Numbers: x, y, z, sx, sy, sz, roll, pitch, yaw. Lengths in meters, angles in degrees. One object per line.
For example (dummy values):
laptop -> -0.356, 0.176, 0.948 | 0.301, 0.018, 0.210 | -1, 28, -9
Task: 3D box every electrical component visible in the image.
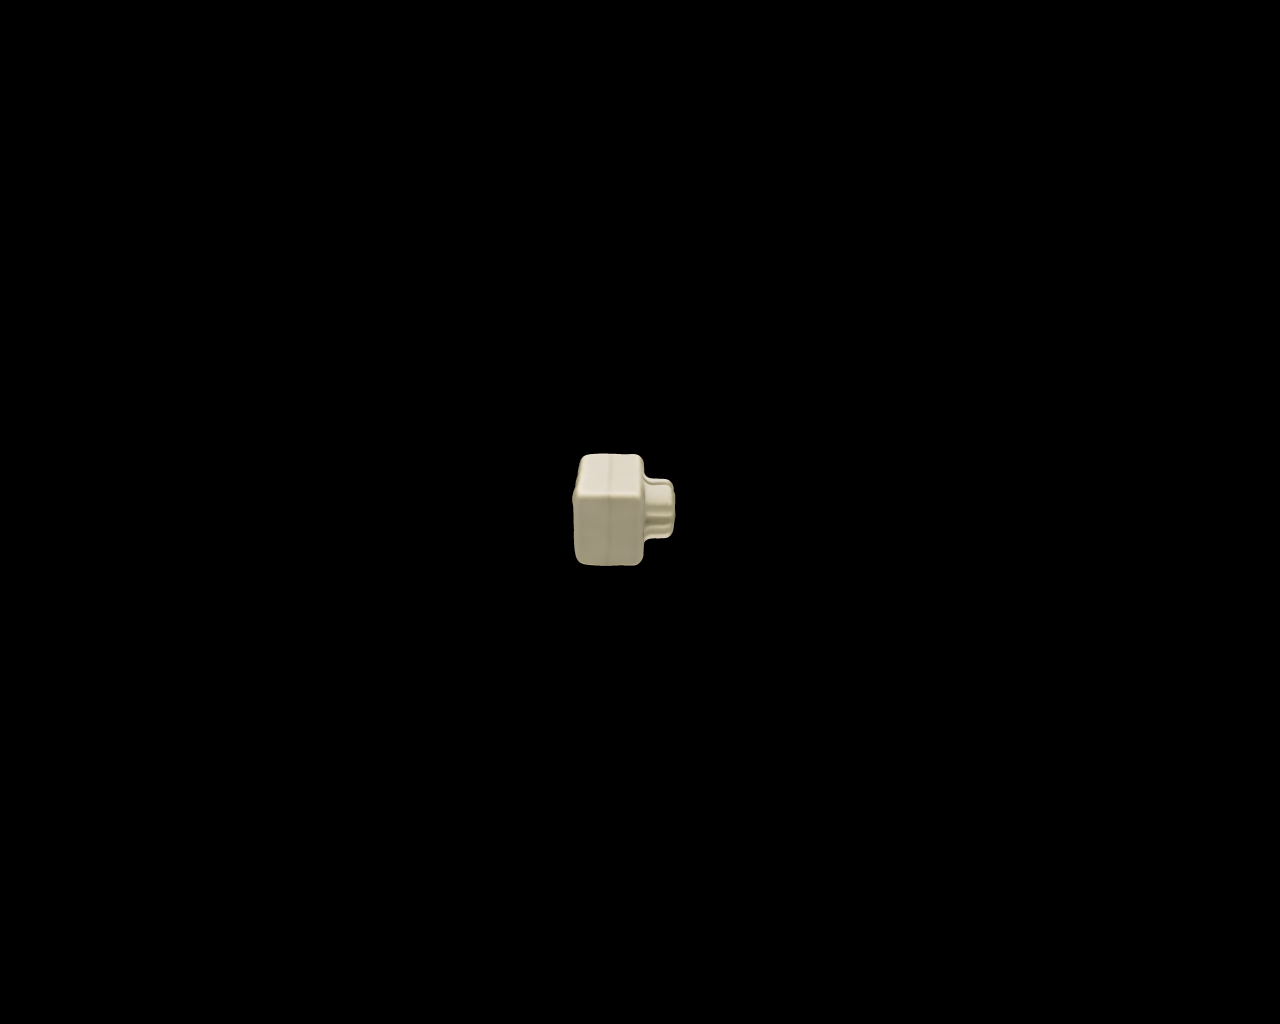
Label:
electrical component -> 0.001, -0.003, 0.650 | 0.077, 0.047, 0.066 | 0, 25, 0
